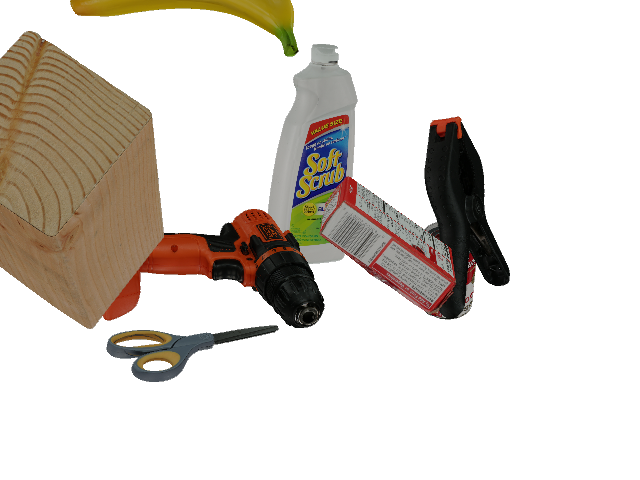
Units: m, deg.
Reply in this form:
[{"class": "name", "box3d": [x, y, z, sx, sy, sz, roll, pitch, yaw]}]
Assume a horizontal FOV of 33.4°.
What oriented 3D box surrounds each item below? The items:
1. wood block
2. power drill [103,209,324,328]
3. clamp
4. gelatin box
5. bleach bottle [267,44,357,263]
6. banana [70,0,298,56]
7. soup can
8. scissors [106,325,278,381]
[{"class": "wood block", "box3d": [-0.162, -0.027, 0.668, 0.090, 0.090, 0.206, 35, -18, 6]}, {"class": "power drill", "box3d": [-0.103, 0.029, 0.945, 0.187, 0.057, 0.185, -2, 24, -20]}, {"class": "clamp", "box3d": [0.120, -0.018, 0.933, 0.039, 0.171, 0.120, -10, 16, 29]}, {"class": "gelatin box", "box3d": [0.043, 0.002, 0.678, 0.089, 0.030, 0.073, 36, 15, -7]}, {"class": "bleach bottle", "box3d": [-0.011, -0.100, 1.238, 0.102, 0.251, 0.068, -3, 20, -21]}, {"class": "banana", "box3d": [-0.102, -0.195, 0.855, 0.198, 0.069, 0.037, 12, -41, 15]}, {"class": "soup can", "box3d": [0.154, 0.037, 1.296, 0.068, 0.102, 0.068, -1, 37, 0]}, {"class": "scissors", "box3d": [-0.129, 0.120, 1.159, 0.201, 0.016, 0.096, 0, 27, -20]}]
